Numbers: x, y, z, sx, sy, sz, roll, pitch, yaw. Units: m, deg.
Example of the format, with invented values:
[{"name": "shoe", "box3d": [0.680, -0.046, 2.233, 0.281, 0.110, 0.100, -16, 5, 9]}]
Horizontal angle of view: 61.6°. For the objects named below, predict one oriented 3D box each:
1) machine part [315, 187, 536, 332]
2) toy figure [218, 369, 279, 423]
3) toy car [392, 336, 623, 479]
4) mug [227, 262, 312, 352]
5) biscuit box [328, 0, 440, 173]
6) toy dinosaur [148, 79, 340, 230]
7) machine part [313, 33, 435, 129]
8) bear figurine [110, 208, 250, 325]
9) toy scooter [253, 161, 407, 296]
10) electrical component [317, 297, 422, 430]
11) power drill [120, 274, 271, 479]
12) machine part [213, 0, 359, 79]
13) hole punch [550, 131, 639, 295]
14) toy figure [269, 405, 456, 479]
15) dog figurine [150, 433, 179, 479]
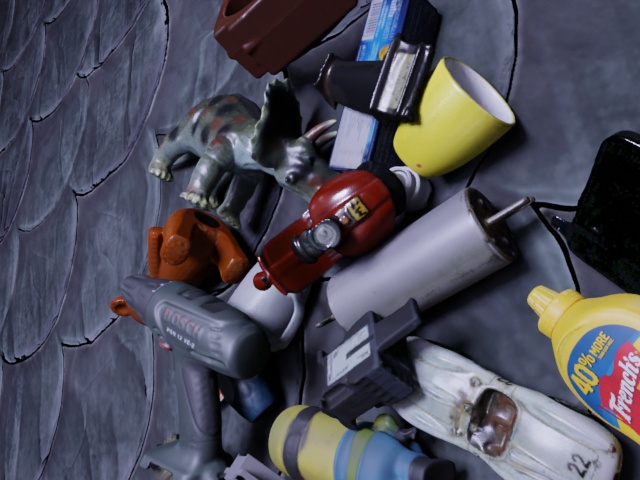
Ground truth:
[{"name": "machine part", "box3d": [0.090, 0.027, 0.503, 0.243, 0.079, 0.079, -37, 56, 31]}, {"name": "toy figure", "box3d": [-0.108, 0.142, 0.643, 0.064, 0.058, 0.154, -47, 70, 20]}, {"name": "toy car", "box3d": [0.136, 0.143, 0.441, 0.202, 0.056, 0.073, 21, 93, 44]}, {"name": "mug", "box3d": [-0.051, 0.067, 0.616, 0.107, 0.080, 0.110, -60, 30, 5]}, {"name": "biscuit box", "box3d": [0.071, -0.163, 0.582, 0.059, 0.062, 0.202, 12, 87, 45]}, {"name": "toy dinosaur", "box3d": [-0.126, -0.134, 0.727, 0.405, 0.131, 0.192, 32, 88, 48]}, {"name": "machine part", "box3d": [0.050, -0.153, 0.522, 0.139, 0.039, 0.084, 20, 99, 50]}, {"name": "bear figurine", "box3d": [-0.195, 0.058, 0.718, 0.195, 0.120, 0.132, -56, 32, 14]}, {"name": "toy scooter", "box3d": [-0.001, -0.002, 0.527, 0.075, 0.135, 0.184, 54, 154, 0]}, {"name": "electrical component", "box3d": [0.051, 0.101, 0.470, 0.119, 0.047, 0.075, -42, 25, 20]}, {"name": "power drill", "box3d": [-0.153, 0.151, 0.602, 0.232, 0.086, 0.207, 6, 90, 38]}, {"name": "machine part", "box3d": [-0.030, -0.308, 0.660, 0.201, 0.087, 0.201, -32, 35, 26]}, {"name": "hole punch", "box3d": [0.250, -0.017, 0.370, 0.142, 0.092, 0.115, 42, 146, 36]}, {"name": "toy figure", "box3d": [0.030, 0.200, 0.499, 0.180, 0.089, 0.082, -2, 37, 47]}, {"name": "dog figurine", "box3d": [-0.165, 0.302, 0.603, 0.191, 0.172, 0.121, 29, 88, 36]}]
